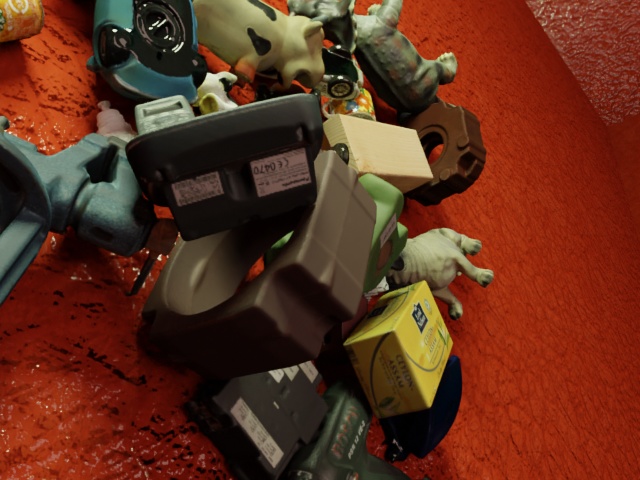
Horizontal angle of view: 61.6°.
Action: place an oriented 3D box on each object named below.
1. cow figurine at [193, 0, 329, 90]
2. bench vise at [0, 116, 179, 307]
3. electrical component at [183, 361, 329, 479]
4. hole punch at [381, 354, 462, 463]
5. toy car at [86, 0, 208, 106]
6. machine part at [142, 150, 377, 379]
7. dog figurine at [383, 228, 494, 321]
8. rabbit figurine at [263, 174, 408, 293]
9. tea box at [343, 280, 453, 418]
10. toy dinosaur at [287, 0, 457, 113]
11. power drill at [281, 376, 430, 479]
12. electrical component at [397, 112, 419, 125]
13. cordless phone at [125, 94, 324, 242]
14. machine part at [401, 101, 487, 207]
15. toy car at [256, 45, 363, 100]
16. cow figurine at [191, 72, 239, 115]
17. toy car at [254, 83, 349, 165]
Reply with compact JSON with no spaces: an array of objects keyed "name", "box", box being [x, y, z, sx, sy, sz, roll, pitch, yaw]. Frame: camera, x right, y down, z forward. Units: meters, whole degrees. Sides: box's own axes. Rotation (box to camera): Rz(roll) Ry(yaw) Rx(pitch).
[{"name":"cow figurine","box":[-0.077,-0.255,0.663,0.195,0.085,0.127,34,89,-20]},{"name":"bench vise","box":[-0.215,-0.006,0.369,0.223,0.129,0.241,35,26,-23]},{"name":"electrical component","box":[-0.054,0.159,0.537,0.114,0.058,0.134,59,38,-11]},{"name":"hole punch","box":[0.141,0.218,0.713,0.142,0.092,0.115,-14,85,-56]},{"name":"toy car","box":[-0.186,-0.207,0.546,0.109,0.103,0.161,1,80,-48]},{"name":"machine part","box":[-0.053,0.020,0.497,0.087,0.201,0.201,45,41,-30]},{"name":"dog figurine","box":[0.146,0.020,0.831,0.190,0.121,0.172,23,18,-20]},{"name":"rabbit figurine","box":[-0.001,-0.002,0.637,0.159,0.170,0.121,-59,153,-16]},{"name":"tea box","box":[0.100,0.124,0.642,0.098,0.068,0.169,65,26,-6]},{"name":"toy dinosaur","box":[0.130,-0.298,0.931,0.404,0.131,0.192,37,66,-27]},{"name":"power drill","box":[0.042,0.281,0.575,0.207,0.086,0.232,41,40,-16]},{"name":"electrical component","box":[0.187,-0.238,1.051,0.074,0.048,0.119,24,51,-39]},{"name":"cordless phone","box":[-0.085,-0.091,0.450,0.184,0.147,0.088,-124,-160,-53]},{"name":"machine part","box":[0.194,-0.147,0.913,0.056,0.179,0.179,22,55,-38]},{"name":"toy car","box":[-0.026,-0.256,0.773,0.201,0.056,0.073,11,61,-27]},{"name":"cow figurine","box":[-0.111,-0.137,0.625,0.098,0.068,0.167,-25,93,-58]},{"name":"toy car","box":[-0.027,-0.139,0.685,0.089,0.053,0.202,1,44,-22]}]
